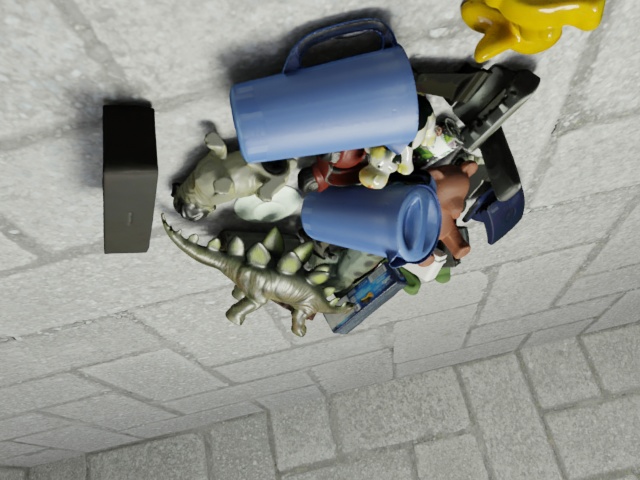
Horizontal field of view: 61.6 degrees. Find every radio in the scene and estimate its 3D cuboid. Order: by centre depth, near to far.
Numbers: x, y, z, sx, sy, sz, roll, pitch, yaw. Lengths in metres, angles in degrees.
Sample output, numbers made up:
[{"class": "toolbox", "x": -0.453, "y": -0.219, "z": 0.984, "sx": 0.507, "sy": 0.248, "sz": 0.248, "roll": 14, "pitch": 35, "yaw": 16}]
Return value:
[{"class": "radio", "x": -0.287, "y": -0.085, "z": 0.801, "sx": 0.073, "sy": 0.131, "sz": 0.229, "roll": 0, "pitch": 151, "yaw": -23}]

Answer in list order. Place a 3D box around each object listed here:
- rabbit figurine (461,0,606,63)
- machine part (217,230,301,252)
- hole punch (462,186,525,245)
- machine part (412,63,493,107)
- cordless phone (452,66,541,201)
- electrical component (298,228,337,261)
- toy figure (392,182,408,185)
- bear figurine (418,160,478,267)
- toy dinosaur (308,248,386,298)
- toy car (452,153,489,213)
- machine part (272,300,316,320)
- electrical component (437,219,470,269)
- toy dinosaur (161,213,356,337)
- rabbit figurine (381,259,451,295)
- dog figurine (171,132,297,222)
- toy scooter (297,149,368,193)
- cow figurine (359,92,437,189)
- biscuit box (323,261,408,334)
[{"class": "rabbit figurine", "x": 0.273, "y": -0.285, "z": 0.692, "sx": 0.162, "sy": 0.122, "sz": 0.173, "roll": -19, "pitch": 171, "yaw": 17}, {"class": "machine part", "x": -0.129, "y": 0.021, "z": 1.135, "sx": 0.243, "sy": 0.079, "sz": 0.079, "roll": 1, "pitch": 150, "yaw": -28}, {"class": "hole punch", "x": 0.377, "y": -0.065, "z": 1.136, "sx": 0.142, "sy": 0.092, "sz": 0.115, "roll": -35, "pitch": 159, "yaw": -15}, {"class": "machine part", "x": 0.188, "y": -0.239, "z": 0.819, "sx": 0.139, "sy": 0.039, "sz": 0.084, "roll": 0, "pitch": 158, "yaw": -25}, {"class": "cordless phone", "x": 0.296, "y": -0.166, "z": 0.847, "sx": 0.089, "sy": 0.184, "sz": 0.146, "roll": 8, "pitch": 147, "yaw": -27}, {"class": "electrical component", "x": -0.003, "y": -0.003, "z": 1.121, "sx": 0.045, "sy": 0.102, "sz": 0.078, "roll": -42, "pitch": 119, "yaw": -15}, {"class": "toy figure", "x": 0.175, "y": -0.071, "z": 1.119, "sx": 0.064, "sy": 0.058, "sz": 0.154, "roll": 5, "pitch": 162, "yaw": 23}, {"class": "bear figurine", "x": 0.239, "y": -0.052, "z": 1.020, "sx": 0.120, "sy": 0.132, "sz": 0.195, "roll": -12, "pitch": 154, "yaw": -16}, {"class": "toy dinosaur", "x": 0.091, "y": 0.021, "z": 1.204, "sx": 0.192, "sy": 0.131, "sz": 0.404, "roll": -9, "pitch": 151, "yaw": -37}, {"class": "toy car", "x": 0.283, "y": -0.113, "z": 1.087, "sx": 0.073, "sy": 0.056, "sz": 0.201, "roll": 4, "pitch": 148, "yaw": -16}, {"class": "machine part", "x": -0.080, "y": 0.124, "z": 1.281, "sx": 0.179, "sy": 0.056, "sz": 0.179, "roll": 30, "pitch": 167, "yaw": 8}, {"class": "electrical component", "x": 0.261, "y": 0.004, "z": 1.185, "sx": 0.134, "sy": 0.114, "sz": 0.058, "roll": -7, "pitch": -174, "yaw": 29}, {"class": "toy dinosaur", "x": -0.109, "y": 0.071, "z": 1.065, "sx": 0.471, "sy": 0.105, "sz": 0.198, "roll": 18, "pitch": 119, "yaw": -29}, {"class": "rabbit figurine", "x": 0.227, "y": 0.052, "z": 1.304, "sx": 0.170, "sy": 0.159, "sz": 0.121, "roll": -1, "pitch": 165, "yaw": 11}, {"class": "dog figurine", "x": -0.148, "y": -0.095, "z": 0.905, "sx": 0.172, "sy": 0.121, "sz": 0.190, "roll": 6, "pitch": 162, "yaw": -27}, {"class": "toy scooter", "x": 0.046, "y": -0.139, "z": 0.910, "sx": 0.135, "sy": 0.075, "sz": 0.183, "roll": -4, "pitch": 154, "yaw": -21}, {"class": "cow figurine", "x": 0.121, "y": -0.156, "z": 0.838, "sx": 0.167, "sy": 0.068, "sz": 0.098, "roll": -49, "pitch": 150, "yaw": -28}, {"class": "biscuit box", "x": 0.103, "y": 0.133, "z": 1.221, "sx": 0.202, "sy": 0.059, "sz": 0.062, "roll": -41, "pitch": 150, "yaw": 20}]
